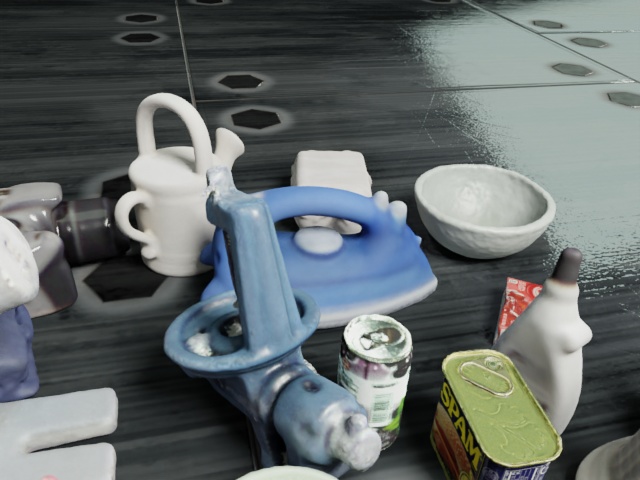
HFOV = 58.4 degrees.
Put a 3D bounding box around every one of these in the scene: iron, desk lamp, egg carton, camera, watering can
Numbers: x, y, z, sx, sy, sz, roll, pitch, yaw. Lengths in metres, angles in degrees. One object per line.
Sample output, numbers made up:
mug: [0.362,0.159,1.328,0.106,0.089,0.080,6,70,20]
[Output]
iron: [0.005,0.002,0.583,0.258,0.141,0.118,-4,34,-10]
desk lamp: [-0.254,0.084,0.374,0.203,0.214,0.117,-7,35,-15]
egg carton: [0.014,-0.065,0.749,0.107,0.069,0.150,0,34,-4]
camera: [-0.276,-0.005,0.608,0.137,0.101,0.142,-11,36,-20]
watering can: [-0.153,-0.069,0.630,0.100,0.194,0.173,8,34,8]

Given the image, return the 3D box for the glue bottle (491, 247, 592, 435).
glue bottle: [0.178,0.079,0.453,0.037,0.173,0.077,-23,42,-33]

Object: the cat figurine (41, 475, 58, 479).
cat figurine: [-0.136,0.189,0.313,0.067,0.118,0.127,-15,38,-24]

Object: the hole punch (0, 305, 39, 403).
hole punch: [-0.298,0.084,0.482,0.101,0.091,0.108,-17,38,-27]

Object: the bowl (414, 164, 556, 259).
bowl: [0.194,-0.026,0.701,0.167,0.075,0.167,2,34,-1]

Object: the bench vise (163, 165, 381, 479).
bench vise: [-0.028,0.063,0.419,0.206,0.220,0.122,21,38,25]

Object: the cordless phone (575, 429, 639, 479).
cordless phone: [0.220,0.149,0.342,0.094,0.185,0.148,13,35,15]
